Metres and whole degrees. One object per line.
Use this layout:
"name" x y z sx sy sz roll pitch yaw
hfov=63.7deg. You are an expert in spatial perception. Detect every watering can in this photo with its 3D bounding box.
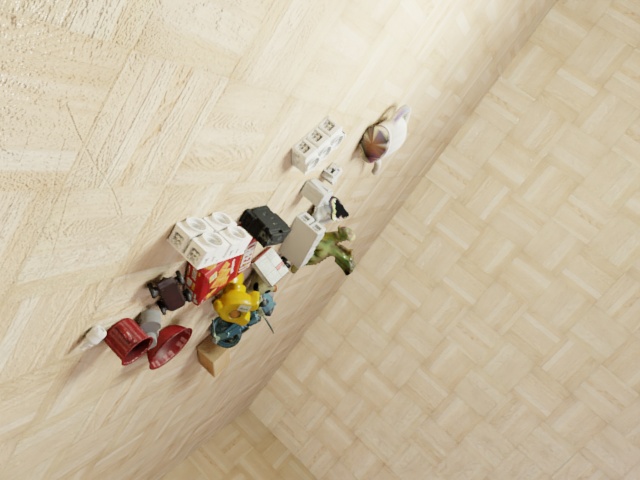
"watering can" 0.227 -0.339 1.884 0.228 0.105 0.340 -34 158 -45

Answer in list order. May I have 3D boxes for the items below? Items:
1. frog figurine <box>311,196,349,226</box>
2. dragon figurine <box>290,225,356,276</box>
"frog figurine" 0.006 -0.096 1.908 0.158 0.121 0.140 -15 -161 32
"dragon figurine" 0.026 0.062 2.053 0.124 0.244 0.401 -42 163 -42
